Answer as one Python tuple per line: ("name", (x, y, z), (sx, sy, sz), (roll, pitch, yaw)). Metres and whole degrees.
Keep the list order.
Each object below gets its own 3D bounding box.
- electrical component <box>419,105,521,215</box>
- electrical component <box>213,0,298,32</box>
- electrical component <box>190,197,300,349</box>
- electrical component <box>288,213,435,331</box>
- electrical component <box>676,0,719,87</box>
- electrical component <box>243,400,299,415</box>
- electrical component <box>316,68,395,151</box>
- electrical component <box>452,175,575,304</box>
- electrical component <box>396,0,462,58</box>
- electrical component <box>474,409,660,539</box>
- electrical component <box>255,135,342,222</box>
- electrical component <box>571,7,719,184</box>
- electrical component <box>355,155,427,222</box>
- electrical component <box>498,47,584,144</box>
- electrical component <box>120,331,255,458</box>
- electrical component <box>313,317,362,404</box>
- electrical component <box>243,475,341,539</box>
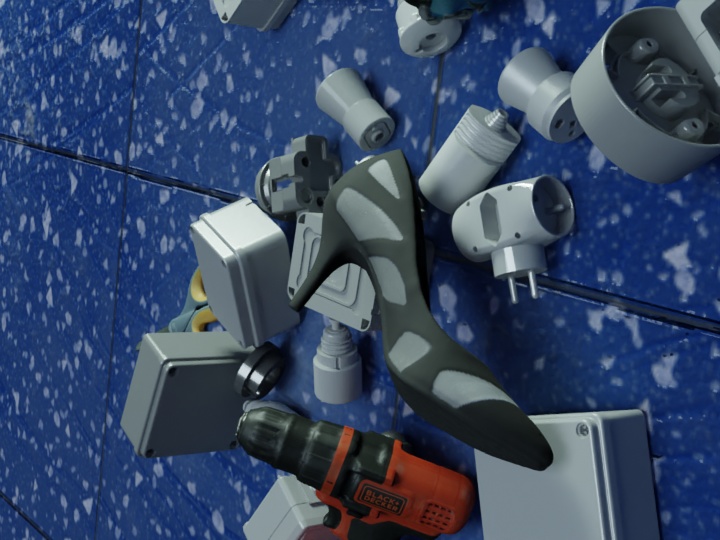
("electrical component", (0.081, -0.083, 0.776), (0.081, 0.043, 0.043), (-55, 51, 35))
("electrical component", (-0.100, -0.284, 0.982), (0.078, 0.057, 0.113), (-45, 57, 41))
("electrical component", (-0.102, 0.004, 0.952), (0.078, 0.057, 0.113), (43, 150, 41))
("electrical component", (0.000, 0.000, 0.864), (0.113, 0.057, 0.078), (21, 106, 48))
("electrical component", (0.247, -0.158, 0.539), (0.150, 0.089, 0.061), (-44, 58, 41))
("electrical component", (-0.081, 0.138, 0.976), (0.078, 0.040, 0.040), (26, 110, 48))
("electrical component", (-0.001, -0.128, 0.878), (0.065, 0.044, 0.044), (52, 128, 30))
("electrical component", (0.108, -0.017, 0.744), (0.077, 0.043, 0.079), (-19, 76, 49))
("electrical component", (0.048, -0.196, 0.816), (0.048, 0.048, 0.062), (-41, 54, 43))
("electrical component", (0.134, 0.148, 0.704), (0.109, 0.056, 0.108), (-13, 80, 50))
("electrical component", (-0.054, -0.073, 0.929), (0.057, 0.058, 0.078), (-9, 83, 47))
("electrical component", (0.175, -0.101, 0.624), (0.064, 0.099, 0.099), (-47, 56, 47))
("electrical component", (0.025, -0.060, 0.847), (0.078, 0.040, 0.040), (43, 122, 41))
("electrical component", (0.126, -0.117, 0.720), (0.055, 0.045, 0.045), (50, 127, 37))
("electrical component", (-0.158, 0.116, 1.017), (0.056, 0.109, 0.108), (43, 122, 44))
("electrical component", (-0.019, 0.074, 0.889), (0.040, 0.040, 0.078), (28, 127, 47))
("electrical component", (-0.047, 0.215, 0.919), (0.061, 0.062, 0.096), (58, 131, 33))
